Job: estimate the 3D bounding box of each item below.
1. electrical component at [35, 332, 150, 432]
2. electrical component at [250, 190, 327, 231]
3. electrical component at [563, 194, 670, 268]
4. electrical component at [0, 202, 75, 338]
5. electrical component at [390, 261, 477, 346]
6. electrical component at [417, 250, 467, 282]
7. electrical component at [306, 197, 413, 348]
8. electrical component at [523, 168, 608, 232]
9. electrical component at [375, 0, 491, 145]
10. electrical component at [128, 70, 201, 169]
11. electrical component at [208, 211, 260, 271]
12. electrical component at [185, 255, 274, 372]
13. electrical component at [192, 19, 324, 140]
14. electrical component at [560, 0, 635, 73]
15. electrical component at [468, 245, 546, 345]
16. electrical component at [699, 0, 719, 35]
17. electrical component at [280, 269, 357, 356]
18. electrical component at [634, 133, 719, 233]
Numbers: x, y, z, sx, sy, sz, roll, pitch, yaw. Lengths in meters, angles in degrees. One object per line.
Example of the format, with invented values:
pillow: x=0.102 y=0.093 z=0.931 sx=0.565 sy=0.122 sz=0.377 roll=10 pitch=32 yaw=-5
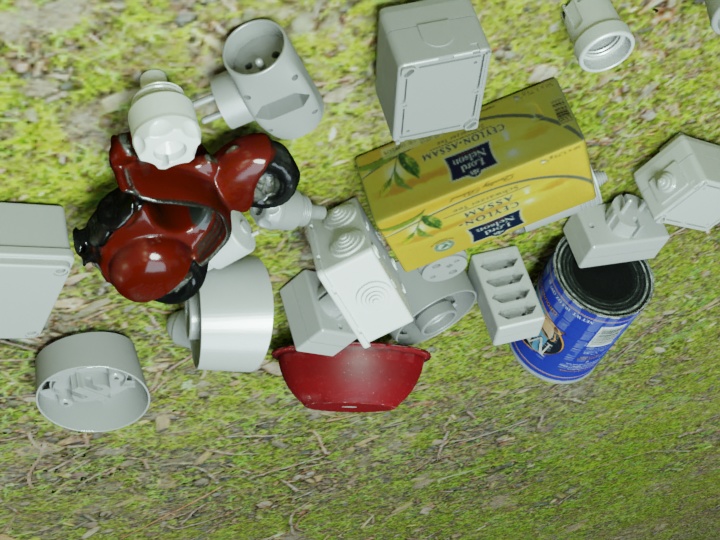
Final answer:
electrical component: x=-0.244 y=0.101 z=0.975 sx=0.099 sy=0.064 sz=0.099 roll=-13 pitch=151 yaw=-7
electrical component: x=-0.054 y=-0.048 z=0.847 sx=0.061 sy=0.035 sz=0.035 roll=4 pitch=145 yaw=-38
electrical component: x=0.246 y=-0.045 z=1.003 sx=0.083 sy=0.047 sz=0.075 roll=-7 pitch=150 yaw=-17
electrical component: x=-0.278 y=0.001 z=0.787 sx=0.109 sy=0.056 sz=0.108 roll=2 pitch=146 yaw=-31
electrical component: x=0.060 y=0.027 z=1.036 sx=0.099 sy=0.064 sz=0.099 roll=-26 pitch=157 yaw=-12
electrical component: x=0.065 y=-0.024 z=0.933 sx=0.045 sy=0.055 sz=0.045 roll=-13 pitch=151 yaw=-7
electrical component: x=0.000 y=0.000 z=0.881 sx=0.048 sy=0.099 sz=0.099 roll=-26 pitch=125 yaw=7
electrical component: x=0.174 y=-0.067 z=0.929 sx=0.081 sy=0.043 sz=0.043 roll=-21 pitch=151 yaw=7
electrical component: x=0.045 y=-0.133 z=0.723 sx=0.062 sy=0.061 sz=0.096 roll=-12 pitch=151 yaw=-8
electrical component: x=-0.127 y=-0.099 z=0.686 sx=0.043 sy=0.062 sz=0.043 roll=-14 pitch=151 yaw=-8
electrical component: x=-0.120 y=-0.019 z=0.856 sx=0.078 sy=0.040 sz=0.040 roll=-27 pitch=150 yaw=19
electrical component: x=-0.113 y=0.037 z=0.901 sx=0.064 sy=0.099 sz=0.099 roll=-2 pitch=148 yaw=-15
electrical component: x=-0.072 y=-0.117 z=0.705 sx=0.079 sy=0.043 sz=0.077 roll=-21 pitch=151 yaw=8
electrical component: x=0.163 y=-0.167 z=0.743 sx=0.040 sy=0.046 sz=0.040 roll=-13 pitch=151 yaw=-7
electrical component: x=0.139 y=0.033 z=1.046 sx=0.047 sy=0.083 sz=0.075 roll=-12 pitch=151 yaw=-9
electrical component: x=0.250 y=-0.195 z=0.732 sx=0.045 sy=0.055 sz=0.045 roll=-13 pitch=151 yaw=-7
electrical component: x=-0.025 y=0.029 z=0.967 sx=0.047 sy=0.065 sz=0.077 roll=13 pitch=139 yaw=-44
electrical component: x=0.291 y=-0.079 z=0.953 sx=0.096 sy=0.061 sz=0.062 roll=7 pitch=143 yaw=-38
